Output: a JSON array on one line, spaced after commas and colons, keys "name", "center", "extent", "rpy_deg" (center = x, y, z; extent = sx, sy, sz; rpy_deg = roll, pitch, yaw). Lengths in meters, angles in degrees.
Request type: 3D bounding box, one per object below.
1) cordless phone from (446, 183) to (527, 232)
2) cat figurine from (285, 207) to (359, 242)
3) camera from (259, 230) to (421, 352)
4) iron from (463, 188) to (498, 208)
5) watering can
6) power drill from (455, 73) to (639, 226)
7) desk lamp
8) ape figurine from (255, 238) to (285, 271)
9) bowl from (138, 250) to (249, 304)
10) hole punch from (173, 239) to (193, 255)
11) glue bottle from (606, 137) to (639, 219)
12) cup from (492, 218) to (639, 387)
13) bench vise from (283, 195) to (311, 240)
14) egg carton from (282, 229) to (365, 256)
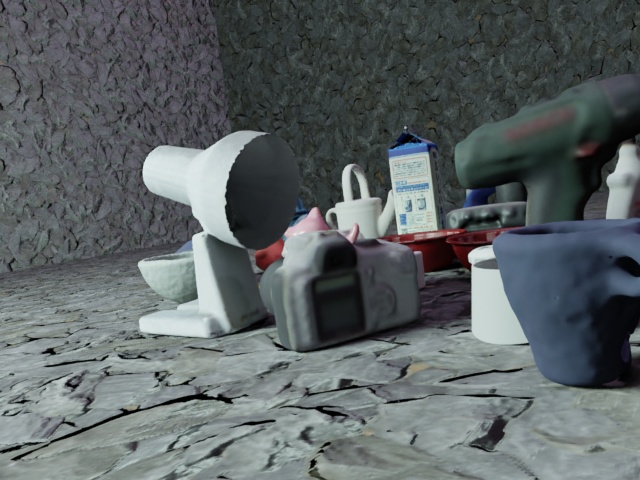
[{"name": "cordless phone", "center": [0.281, -0.067, 0.954], "extent": [0.147, 0.185, 0.094], "rpy_deg": [-6, 4, 15]}, {"name": "cat figurine", "center": [0.009, 0.003, 0.945], "extent": [0.127, 0.118, 0.067], "rpy_deg": [-6, 4, 16]}, {"name": "camera", "center": [0.005, 0.039, 0.568], "extent": [0.143, 0.101, 0.136], "rpy_deg": [-10, 5, -27]}, {"name": "iron", "center": [0.347, -0.063, 1.086], "extent": [0.119, 0.141, 0.257], "rpy_deg": [-11, 5, -37]}, {"name": "watering can", "center": [0.091, -0.064, 1.206], "extent": [0.172, 0.194, 0.101], "rpy_deg": [-7, 4, 11]}, {"name": "power drill", "center": [0.252, -0.047, 0.554], "extent": [0.229, 0.208, 0.076], "rpy_deg": [-6, 4, 15]}, {"name": "desk lamp", "center": [-0.119, -0.006, 0.631], "extent": [0.202, 0.213, 0.118], "rpy_deg": [-5, 5, 35]}, {"name": "ape figurine", "center": [-0.093, 0.017, 1.126], "extent": [0.078, 0.092, 0.076], "rpy_deg": [-9, 5, -25]}, {"name": "bowl", "center": [-0.187, 0.056, 0.873], "extent": [0.167, 0.075, 0.167], "rpy_deg": [-7, 4, 1]}, {"name": "hole punch", "center": [-0.219, 0.042, 1.008], "extent": [0.108, 0.091, 0.101], "rpy_deg": [-5, 5, 34]}, {"name": "glue bottle", "center": [0.373, -0.054, 0.683], "extent": [0.078, 0.173, 0.037], "rpy_deg": [-9, 5, -24]}, {"name": "cup", "center": [0.158, 0.038, 0.333], "extent": [0.092, 0.095, 0.117], "rpy_deg": [-8, 4, -10]}, {"name": "bench vise", "center": [-0.048, -0.064, 1.273], "extent": [0.122, 0.220, 0.206], "rpy_deg": [-11, 6, -42]}, {"name": "egg carton", "center": [0.010, 0.020, 1.057], "extent": [0.150, 0.069, 0.107], "rpy_deg": [-5, 5, 29]}]
